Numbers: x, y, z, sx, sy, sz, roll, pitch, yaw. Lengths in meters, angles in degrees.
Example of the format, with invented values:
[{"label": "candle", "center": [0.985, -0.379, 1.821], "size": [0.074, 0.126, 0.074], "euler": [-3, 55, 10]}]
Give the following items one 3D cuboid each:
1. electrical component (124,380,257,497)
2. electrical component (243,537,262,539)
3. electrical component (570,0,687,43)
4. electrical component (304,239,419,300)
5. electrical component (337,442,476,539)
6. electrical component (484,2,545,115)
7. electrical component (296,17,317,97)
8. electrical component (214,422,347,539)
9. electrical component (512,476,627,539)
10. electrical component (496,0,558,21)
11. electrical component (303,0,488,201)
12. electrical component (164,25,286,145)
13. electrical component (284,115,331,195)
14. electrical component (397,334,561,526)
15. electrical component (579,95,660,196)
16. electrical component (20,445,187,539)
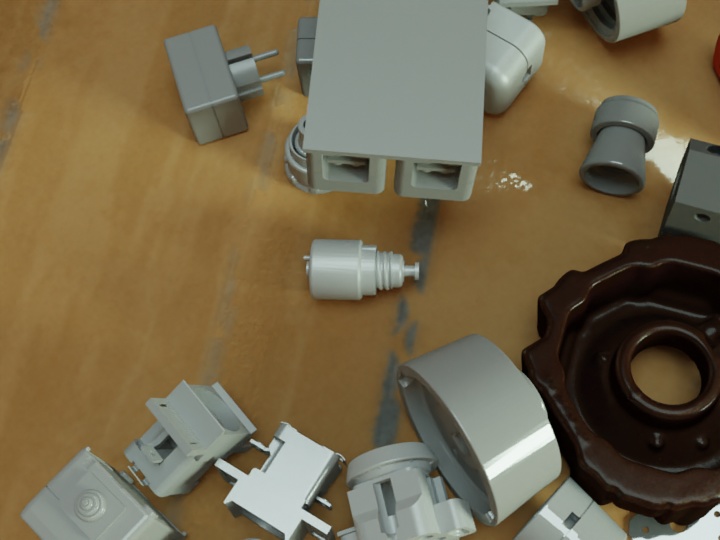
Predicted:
[{"label": "electrical component", "center": [-0.106, 0.105, 0.662], "size": [0.064, 0.081, 0.042], "euler": [-45, 70, 10]}, {"label": "electrical component", "center": [-0.104, 0.220, 0.622], "size": [0.138, 0.052, 0.073], "euler": [-26, 68, -7]}, {"label": "electrical component", "center": [0.176, -0.212, 0.756], "size": [0.060, 0.108, 0.108], "euler": [-24, 68, 0]}, {"label": "electrical component", "center": [0.000, 0.000, 0.713], "size": [0.078, 0.040, 0.040], "euler": [1, 68, 4]}, {"label": "electrical component", "center": [0.024, 0.139, 0.643], "size": [0.078, 0.058, 0.057], "euler": [-23, 63, 17]}, {"label": "electrical component", "center": [0.075, -0.157, 0.766], "size": [0.095, 0.053, 0.059], "euler": [33, 73, 16]}, {"label": "electrical component", "center": [-0.010, -0.170, 0.781], "size": [0.066, 0.047, 0.076], "euler": [0, 67, 4]}, {"label": "electrical component", "center": [-0.045, 0.132, 0.660], "size": [0.081, 0.042, 0.063], "euler": [29, 71, 14]}, {"label": "electrical component", "center": [0.123, 0.158, 0.632], "size": [0.047, 0.055, 0.055], "euler": [42, 76, 14]}, {"label": "electrical component", "center": [0.119, -0.219, 0.783], "size": [0.042, 0.063, 0.081], "euler": [-2, 67, 4]}, {"label": "electrical component", "center": [0.026, -0.141, 0.694], "size": [0.105, 0.060, 0.186], "euler": [5, 67, 1]}, {"label": "electrical component", "center": [-0.092, -0.138, 0.773], "size": [0.077, 0.047, 0.065], "euler": [-18, 67, -4]}, {"label": "electrical component", "center": [-0.031, -0.084, 0.738], "size": [0.048, 0.062, 0.048], "euler": [-1, 68, 3]}, {"label": "electrical component", "center": [0.075, 0.089, 0.637], "size": [0.060, 0.108, 0.108], "euler": [-28, 68, -14]}, {"label": "electrical component", "center": [0.178, -0.085, 0.734], "size": [0.045, 0.045, 0.055], "euler": [15, 69, 10]}, {"label": "electrical component", "center": [-0.153, 0.151, 0.630], "size": [0.062, 0.096, 0.061], "euler": [40, 77, 18]}]
